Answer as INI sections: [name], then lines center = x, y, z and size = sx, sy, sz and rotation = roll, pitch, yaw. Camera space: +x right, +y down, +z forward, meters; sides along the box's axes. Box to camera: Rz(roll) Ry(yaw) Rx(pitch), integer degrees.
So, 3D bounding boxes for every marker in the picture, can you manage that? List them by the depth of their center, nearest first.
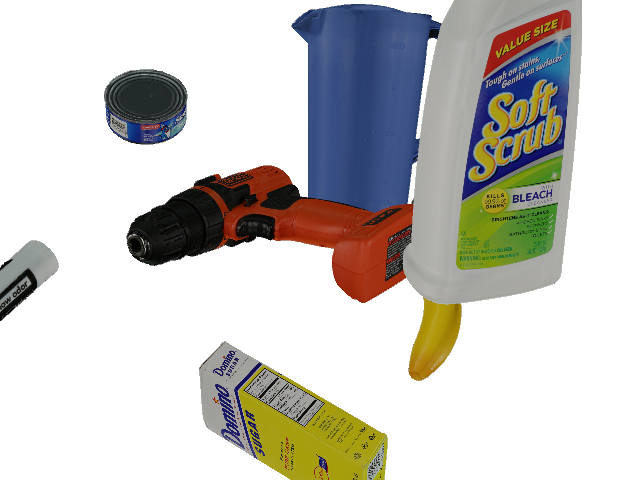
[marker]
center = -0.160, 0.042, 0.464
size = 0.020, 0.020, 0.121
rotation = 0, 35, 39

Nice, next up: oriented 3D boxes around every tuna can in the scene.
[tuna can]
center = -0.183, -0.140, 1.119
size = 0.086, 0.086, 0.034
rotation = 0, -43, -7

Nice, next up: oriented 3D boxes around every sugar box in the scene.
[sugar box]
center = -0.026, 0.169, 0.942
size = 0.176, 0.093, 0.048
rotation = 24, 49, 22

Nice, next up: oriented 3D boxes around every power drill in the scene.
[power drill]
center = -0.029, -0.007, 0.819
size = 0.188, 0.057, 0.184
rotation = 16, 26, 29

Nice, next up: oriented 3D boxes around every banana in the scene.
[banana]
center = 0.110, 0.069, 1.076
size = 0.070, 0.037, 0.198
rotation = -30, 27, 12

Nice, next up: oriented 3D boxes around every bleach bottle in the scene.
[bleach bottle]
center = 0.102, -0.089, 0.632
size = 0.102, 0.251, 0.068
rotation = -9, 28, -13

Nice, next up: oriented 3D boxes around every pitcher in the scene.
[pitcher]
center = 0.056, -0.131, 1.157
size = 0.149, 0.243, 0.144
rotation = 9, 12, 28
